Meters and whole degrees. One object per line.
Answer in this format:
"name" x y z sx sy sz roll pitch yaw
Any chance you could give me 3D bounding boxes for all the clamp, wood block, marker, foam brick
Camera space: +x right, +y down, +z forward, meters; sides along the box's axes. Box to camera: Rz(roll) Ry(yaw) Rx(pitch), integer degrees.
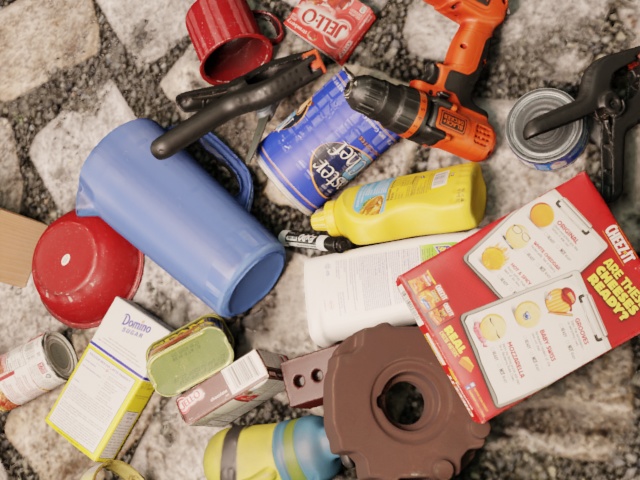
"clamp" -0.094 -0.158 1.206 0.210 0.164 0.036 -18 116 21
"wood block" -0.443 -0.011 1.308 0.090 0.205 0.091 19 86 25
"clamp" 0.298 -0.124 1.095 0.171 0.039 0.120 -46 100 -15
"marker" -0.008 0.001 1.192 0.121 0.020 0.020 7 80 57
"foam brick" 0.006 0.150 1.168 0.078 0.051 0.053 -20 72 18

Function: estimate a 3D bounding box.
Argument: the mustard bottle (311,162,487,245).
"mustard bottle" 0.080 -0.034 1.159 0.192 0.058 0.096 -9 30 22

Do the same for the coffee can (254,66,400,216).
"coffee can" 0.008 -0.110 1.196 0.140 0.102 0.103 -41 67 10

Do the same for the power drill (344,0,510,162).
"power drill" 0.122 -0.193 1.143 0.057 0.184 0.187 -4 69 61

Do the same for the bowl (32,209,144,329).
"bowl" -0.301 0.027 1.323 0.162 0.055 0.162 -5 77 22

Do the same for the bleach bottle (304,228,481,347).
"bleach bottle" 0.111 0.047 1.142 0.251 0.068 0.102 -10 75 18

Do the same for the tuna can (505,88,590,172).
"tuna can" 0.241 -0.118 1.138 0.086 0.033 0.086 -5 77 23

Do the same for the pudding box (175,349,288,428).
"pudding box" -0.092 0.167 1.185 0.113 0.090 0.039 -31 71 13

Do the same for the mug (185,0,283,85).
"mug" -0.102 -0.249 1.289 0.117 0.093 0.081 -17 64 -14

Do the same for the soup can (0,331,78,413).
"soup can" -0.358 0.161 1.310 0.102 0.068 0.068 -27 69 15

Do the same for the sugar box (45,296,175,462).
"sugar box" -0.245 0.166 1.275 0.093 0.048 0.176 31 88 25

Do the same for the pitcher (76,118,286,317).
"pitcher" -0.150 -0.030 1.241 0.243 0.144 0.149 40 108 21

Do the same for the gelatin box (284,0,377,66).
"gelatin box" 0.013 -0.261 1.268 0.089 0.030 0.073 39 95 25

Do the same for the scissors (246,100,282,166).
"scissors" -0.075 -0.148 1.234 0.096 0.016 0.201 -6 41 38

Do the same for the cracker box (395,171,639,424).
"cracker box" 0.205 0.058 1.050 0.213 0.072 0.164 -29 83 -4

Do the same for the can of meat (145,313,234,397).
"can of meat" -0.146 0.131 1.200 0.102 0.084 0.057 -28 97 -4
